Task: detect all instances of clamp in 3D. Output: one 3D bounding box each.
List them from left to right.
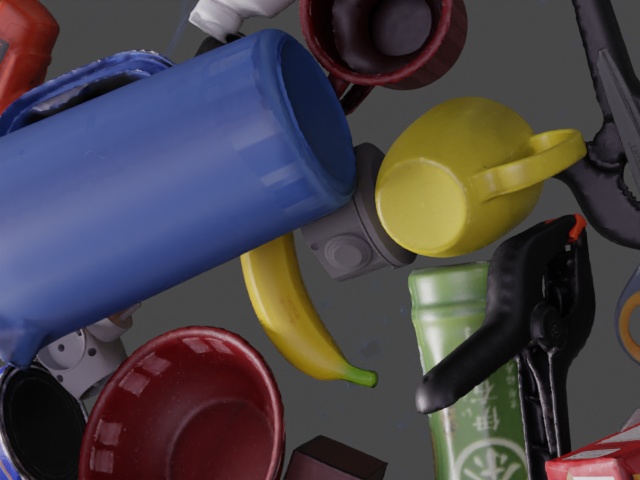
[{"bbox_3d":[0.109,0.051,0.589,0.039,0.120,0.171,-13,52,41],"label":"clamp"},{"bbox_3d":[0.165,-0.054,0.637,0.210,0.036,0.165,47,114,9],"label":"clamp"}]

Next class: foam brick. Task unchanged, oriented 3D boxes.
[{"bbox_3d":[0.002,0.175,0.691,0.051,0.053,0.078,21,98,18],"label":"foam brick"}]

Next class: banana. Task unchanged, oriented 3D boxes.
[{"bbox_3d":[-0.020,0.011,0.706,0.070,0.037,0.198,-20,84,14],"label":"banana"}]

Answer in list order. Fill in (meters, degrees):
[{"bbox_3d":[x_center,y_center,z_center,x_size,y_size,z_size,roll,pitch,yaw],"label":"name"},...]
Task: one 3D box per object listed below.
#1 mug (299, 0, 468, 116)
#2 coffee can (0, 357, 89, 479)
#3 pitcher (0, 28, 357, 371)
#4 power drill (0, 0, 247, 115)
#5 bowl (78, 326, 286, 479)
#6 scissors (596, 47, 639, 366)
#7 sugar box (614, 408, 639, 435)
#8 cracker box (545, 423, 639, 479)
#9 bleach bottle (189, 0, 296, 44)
[{"bbox_3d":[0.038,-0.126,0.658,0.093,0.081,0.117,33,101,16],"label":"mug"},{"bbox_3d":[-0.246,0.154,0.753,0.140,0.102,0.103,-24,83,18],"label":"coffee can"},{"bbox_3d":[-0.108,-0.039,0.634,0.243,0.145,0.149,-22,103,20],"label":"pitcher"},{"bbox_3d":[-0.151,-0.094,0.739,0.188,0.057,0.184,33,101,16],"label":"power drill"},{"bbox_3d":[-0.080,0.140,0.701,0.162,0.055,0.162,-14,61,26],"label":"bowl"},{"bbox_3d":[0.181,-0.003,0.611,0.096,0.016,0.202,-34,97,34],"label":"scissors"},{"bbox_3d":[0.165,0.184,0.585,0.093,0.048,0.176,37,64,15],"label":"sugar box"},{"bbox_3d":[0.235,0.155,0.538,0.213,0.072,0.164,-15,85,-24],"label":"cracker box"},{"bbox_3d":[-0.012,-0.242,0.668,0.103,0.068,0.251,33,95,14],"label":"bleach bottle"}]
